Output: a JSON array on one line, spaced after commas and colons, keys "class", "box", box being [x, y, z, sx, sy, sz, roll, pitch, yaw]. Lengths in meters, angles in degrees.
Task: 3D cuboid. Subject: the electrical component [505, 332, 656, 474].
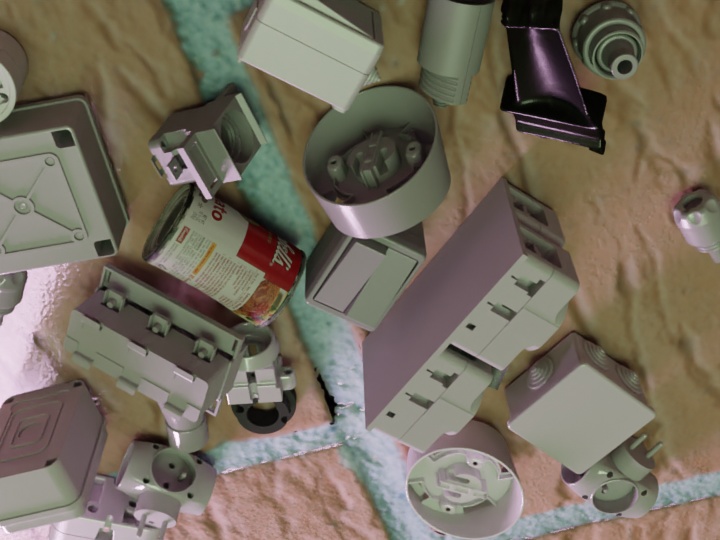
[{"class": "electrical component", "box": [0.180, 0.110, 0.894, 0.100, 0.048, 0.100, 35, 117, -22]}]

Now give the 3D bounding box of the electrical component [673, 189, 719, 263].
[{"class": "electrical component", "box": [0.262, -0.030, 0.812, 0.035, 0.035, 0.061, -27, 123, 16]}]

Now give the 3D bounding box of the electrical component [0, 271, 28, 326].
[{"class": "electrical component", "box": [-0.277, 0.018, 0.829, 0.035, 0.035, 0.061, 15, 125, -12]}]

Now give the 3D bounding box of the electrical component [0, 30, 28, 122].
[{"class": "electrical component", "box": [-0.253, -0.131, 0.720, 0.055, 0.047, 0.055, -1, 124, -1]}]

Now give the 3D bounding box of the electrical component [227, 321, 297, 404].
[{"class": "electrical component", "box": [-0.087, 0.075, 0.866, 0.066, 0.048, 0.055, -4, 132, 1]}]

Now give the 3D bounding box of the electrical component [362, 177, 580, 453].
[{"class": "electrical component", "box": [0.080, 0.038, 0.809, 0.060, 0.105, 0.186, 29, 119, -19]}]

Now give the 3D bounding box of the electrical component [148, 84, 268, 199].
[{"class": "electrical component", "box": [-0.107, -0.088, 0.742, 0.064, 0.081, 0.042, -5, 127, 29]}]

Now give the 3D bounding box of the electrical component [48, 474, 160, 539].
[{"class": "electrical component", "box": [-0.225, 0.224, 0.957, 0.095, 0.053, 0.059, 14, 123, -11]}]

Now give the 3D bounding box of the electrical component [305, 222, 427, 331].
[{"class": "electrical component", "box": [0.000, 0.000, 0.808, 0.062, 0.061, 0.096, 25, 120, -17]}]

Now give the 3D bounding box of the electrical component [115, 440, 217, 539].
[{"class": "electrical component", "box": [-0.171, 0.195, 0.925, 0.077, 0.079, 0.044, 23, 143, -16]}]

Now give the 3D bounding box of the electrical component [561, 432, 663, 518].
[{"class": "electrical component", "box": [0.231, 0.172, 0.940, 0.077, 0.044, 0.079, 29, 118, -20]}]

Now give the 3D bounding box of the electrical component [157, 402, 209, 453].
[{"class": "electrical component", "box": [-0.146, 0.121, 0.898, 0.044, 0.044, 0.065, -1, 129, -1]}]

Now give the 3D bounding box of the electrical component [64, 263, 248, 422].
[{"class": "electrical component", "box": [-0.157, 0.060, 0.816, 0.121, 0.063, 0.078, 27, 122, 9]}]

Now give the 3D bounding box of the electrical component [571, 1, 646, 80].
[{"class": "electrical component", "box": [0.169, -0.147, 0.713, 0.048, 0.062, 0.048, -1, 124, -1]}]

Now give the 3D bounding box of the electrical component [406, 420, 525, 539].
[{"class": "electrical component", "box": [0.088, 0.180, 0.930, 0.099, 0.064, 0.099, -1, 124, -1]}]

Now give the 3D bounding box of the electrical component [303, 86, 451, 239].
[{"class": "electrical component", "box": [0.012, -0.072, 0.741, 0.099, 0.099, 0.064, -18, 129, 10]}]

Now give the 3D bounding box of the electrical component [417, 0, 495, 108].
[{"class": "electrical component", "box": [0.061, -0.147, 0.721, 0.043, 0.043, 0.081, 6, 124, -6]}]

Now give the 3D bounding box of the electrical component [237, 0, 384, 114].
[{"class": "electrical component", "box": [-0.024, -0.153, 0.703, 0.096, 0.061, 0.061, 24, 120, -17]}]

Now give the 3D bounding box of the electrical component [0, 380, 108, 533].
[{"class": "electrical component", "box": [-0.256, 0.150, 0.871, 0.078, 0.113, 0.057, -14, 120, 8]}]

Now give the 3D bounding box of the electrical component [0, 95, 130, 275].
[{"class": "electrical component", "box": [-0.233, -0.059, 0.764, 0.109, 0.056, 0.108, -9, 124, 5]}]
